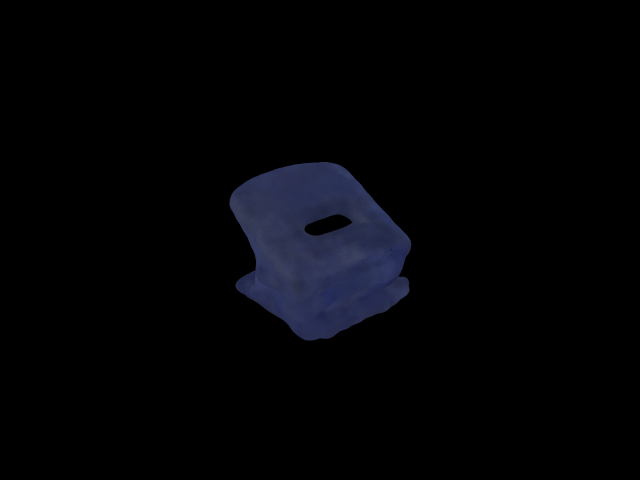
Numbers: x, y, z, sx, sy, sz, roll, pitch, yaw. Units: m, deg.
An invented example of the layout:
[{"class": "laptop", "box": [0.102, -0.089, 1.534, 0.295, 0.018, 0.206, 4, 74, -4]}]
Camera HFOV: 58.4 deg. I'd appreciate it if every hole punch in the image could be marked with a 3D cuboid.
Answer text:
[{"class": "hole punch", "box": [0.004, 0.001, 0.400, 0.109, 0.091, 0.100, -21, 33, -36]}]
